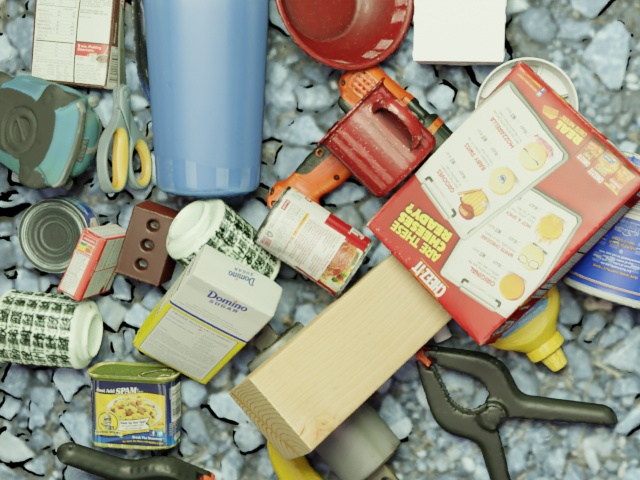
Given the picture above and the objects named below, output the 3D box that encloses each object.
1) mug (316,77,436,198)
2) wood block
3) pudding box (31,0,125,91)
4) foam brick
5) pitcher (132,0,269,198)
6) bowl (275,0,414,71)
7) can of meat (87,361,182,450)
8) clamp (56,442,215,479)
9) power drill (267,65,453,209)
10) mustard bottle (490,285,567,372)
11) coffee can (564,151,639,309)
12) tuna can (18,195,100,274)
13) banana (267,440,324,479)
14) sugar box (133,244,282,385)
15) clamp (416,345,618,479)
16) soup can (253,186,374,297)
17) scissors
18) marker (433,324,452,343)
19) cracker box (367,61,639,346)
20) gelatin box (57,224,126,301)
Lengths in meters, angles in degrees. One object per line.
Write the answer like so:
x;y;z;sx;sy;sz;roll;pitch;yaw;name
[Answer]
0.061;-0.099;1.016;0.081;0.117;0.093;45;64;-3;mug
0.022;0.113;1.058;0.205;0.090;0.091;-40;88;-24;wood block
-0.260;-0.221;1.146;0.090;0.039;0.113;7;95;9;pudding box
-0.179;0.003;1.149;0.053;0.051;0.078;18;98;6;foam brick
-0.123;-0.170;1.093;0.145;0.149;0.243;0;99;-6;pitcher
0.014;-0.247;1.068;0.161;0.055;0.162;-1;91;-29;bowl
-0.201;0.182;1.170;0.102;0.057;0.084;1;98;9;can of meat
-0.204;0.258;1.164;0.171;0.120;0.039;-5;52;6;clamp
0.052;-0.065;1.104;0.184;0.057;0.188;43;99;2;power drill
0.188;0.054;1.092;0.096;0.058;0.191;-38;89;11;mustard bottle
0.308;-0.011;1.043;0.103;0.102;0.140;16;98;7;coffee can
-0.287;-0.006;1.175;0.086;0.033;0.086;1;96;9;tuna can
0.002;0.264;1.155;0.070;0.037;0.198;-40;89;11;banana
-0.117;0.079;1.092;0.093;0.048;0.176;30;138;-13;sugar box
0.191;0.177;1.116;0.165;0.036;0.210;-44;88;10;clamp
-0.007;0.001;1.056;0.102;0.068;0.068;33;100;0;soup can
-0.202;-0.141;1.140;0.016;0.096;0.202;-1;72;24;scissors
0.105;0.050;1.125;0.020;0.020;0.121;-25;92;11;marker
0.177;-0.032;1.006;0.214;0.072;0.164;-48;70;15;cracker box
-0.239;0.022;1.142;0.030;0.089;0.073;27;99;7;gelatin box
